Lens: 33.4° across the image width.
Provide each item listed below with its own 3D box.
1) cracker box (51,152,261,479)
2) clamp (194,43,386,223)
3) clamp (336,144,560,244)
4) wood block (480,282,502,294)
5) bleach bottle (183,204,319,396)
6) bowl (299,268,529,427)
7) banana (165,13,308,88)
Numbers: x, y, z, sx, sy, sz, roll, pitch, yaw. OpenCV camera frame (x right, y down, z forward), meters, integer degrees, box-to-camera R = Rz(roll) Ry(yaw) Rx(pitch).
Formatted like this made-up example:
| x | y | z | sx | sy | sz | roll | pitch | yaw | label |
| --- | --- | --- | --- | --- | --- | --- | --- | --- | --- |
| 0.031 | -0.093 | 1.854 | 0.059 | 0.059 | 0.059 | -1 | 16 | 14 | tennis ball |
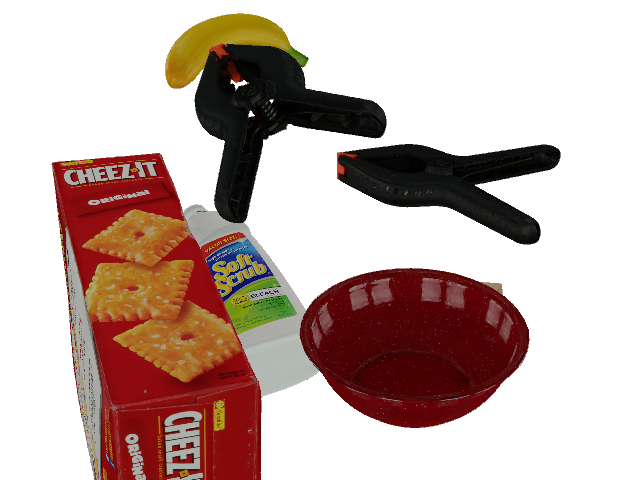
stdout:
| x | y | z | sx | sy | sz | roll | pitch | yaw | label |
| --- | --- | --- | --- | --- | --- | --- | --- | --- | --- |
| -0.089 | 0.074 | 0.561 | 0.072 | 0.164 | 0.214 | -8 | 34 | -16 | cracker box |
| -0.029 | -0.090 | 0.714 | 0.120 | 0.039 | 0.171 | -22 | 45 | -1 | clamp |
| 0.120 | -0.061 | 0.997 | 0.210 | 0.036 | 0.164 | 12 | 33 | 21 | clamp |
| 0.203 | 0.135 | 1.553 | 0.091 | 0.090 | 0.205 | 4 | 19 | 18 | wood block |
| -0.090 | 0.045 | 1.046 | 0.102 | 0.068 | 0.251 | -16 | 40 | -19 | bleach bottle |
| 0.066 | 0.084 | 0.766 | 0.162 | 0.055 | 0.162 | -1 | 31 | 0 | bowl |
| -0.090 | -0.189 | 1.037 | 0.070 | 0.037 | 0.197 | 44 | 38 | 20 | banana |
